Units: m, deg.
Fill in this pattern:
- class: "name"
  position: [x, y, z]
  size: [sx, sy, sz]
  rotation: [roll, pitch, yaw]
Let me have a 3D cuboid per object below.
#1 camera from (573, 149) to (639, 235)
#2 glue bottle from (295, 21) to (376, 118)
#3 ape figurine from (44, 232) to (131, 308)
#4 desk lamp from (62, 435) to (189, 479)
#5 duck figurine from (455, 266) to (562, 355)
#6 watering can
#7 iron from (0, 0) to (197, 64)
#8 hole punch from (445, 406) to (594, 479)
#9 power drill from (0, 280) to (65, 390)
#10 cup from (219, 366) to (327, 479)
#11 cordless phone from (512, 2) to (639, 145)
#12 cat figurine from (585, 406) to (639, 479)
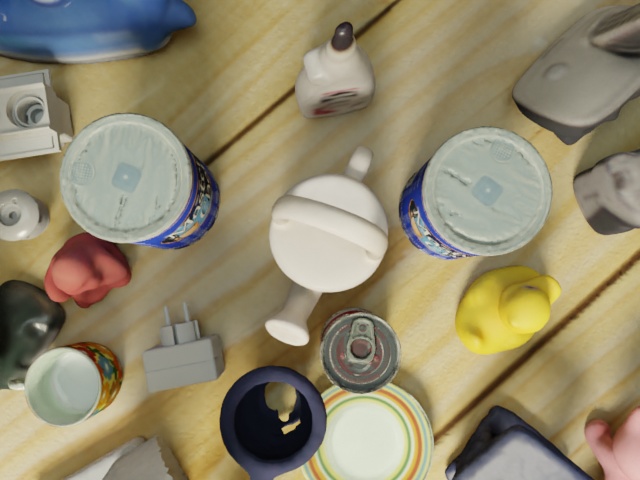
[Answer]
- class: "camera"
  position: [0.341, -0.030, 0.540]
  size: [0.143, 0.101, 0.137]
  rotation: [-18, 87, -2]
- class: "glue bottle"
  position: [0.015, -0.151, 0.506]
  size: [0.078, 0.173, 0.037]
  rotation: [-15, 87, -1]
- class: "ape figurine"
  position: [-0.221, 0.029, 0.532]
  size: [0.078, 0.092, 0.076]
  rotation: [4, 86, 0]
- class: "desk lamp"
  position: [-0.167, 0.242, 0.460]
  size: [0.203, 0.213, 0.118]
  rotation: [-30, 87, -2]
- class: "duck figurine"
  position: [0.180, 0.067, 0.539]
  size: [0.104, 0.086, 0.077]
  rotation: [-38, 88, -3]
- class: "watering can"
  position: [0.007, 0.003, 0.486]
  size: [0.101, 0.194, 0.173]
  rotation: [1, 87, 0]
- class: "iron"
  position: [-0.254, -0.238, 0.522]
  size: [0.258, 0.141, 0.119]
  rotation: [-10, 87, -1]
- class: "hole punch"
  position: [0.185, 0.227, 0.527]
  size: [0.108, 0.091, 0.101]
  rotation: [37, 87, 2]
- class: "power drill"
  position: [-0.301, 0.083, 0.469]
  size: [0.075, 0.208, 0.230]
  rotation: [29, 87, 1]
- class: "cup"
  position: [-0.042, 0.169, 0.525]
  size: [0.091, 0.095, 0.118]
  rotation: [10, 87, 0]
- class: "cordless phone"
  position: [0.265, -0.168, 0.505]
  size: [0.094, 0.185, 0.147]
  rotation: [43, 87, 2]
- class: "cat figurine"
  position: [0.291, 0.211, 0.517]
  size: [0.067, 0.117, 0.128]
  rotation: [7, 87, 0]
